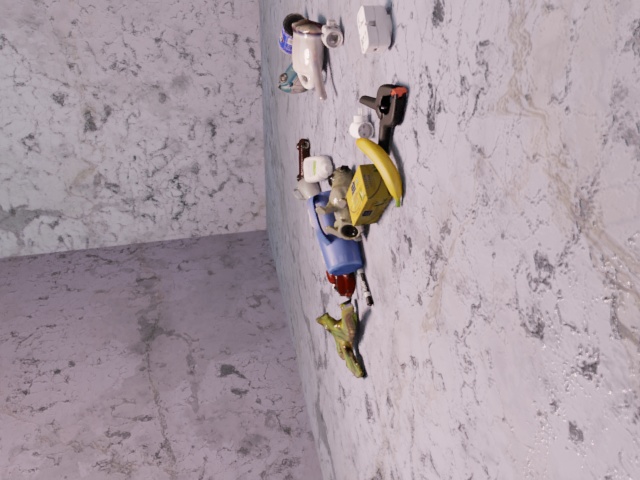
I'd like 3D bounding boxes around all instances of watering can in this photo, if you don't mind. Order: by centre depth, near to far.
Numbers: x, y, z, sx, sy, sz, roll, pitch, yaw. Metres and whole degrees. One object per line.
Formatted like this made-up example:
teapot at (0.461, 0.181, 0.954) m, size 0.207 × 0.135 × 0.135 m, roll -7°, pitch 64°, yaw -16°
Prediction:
watering can at (-0.028, -0.604, 1.708) m, size 0.355 × 0.104 × 0.219 m, roll -119°, pitch 26°, yaw -53°

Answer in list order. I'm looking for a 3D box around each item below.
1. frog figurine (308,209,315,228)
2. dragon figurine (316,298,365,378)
frog figurine at (0.005, -0.089, 1.774) m, size 0.159 × 0.124 × 0.136 m, roll 8°, pitch 124°, yaw 67°
dragon figurine at (0.096, 0.324, 1.658) m, size 0.244 × 0.123 × 0.406 m, roll 65°, pitch 169°, yaw 6°
